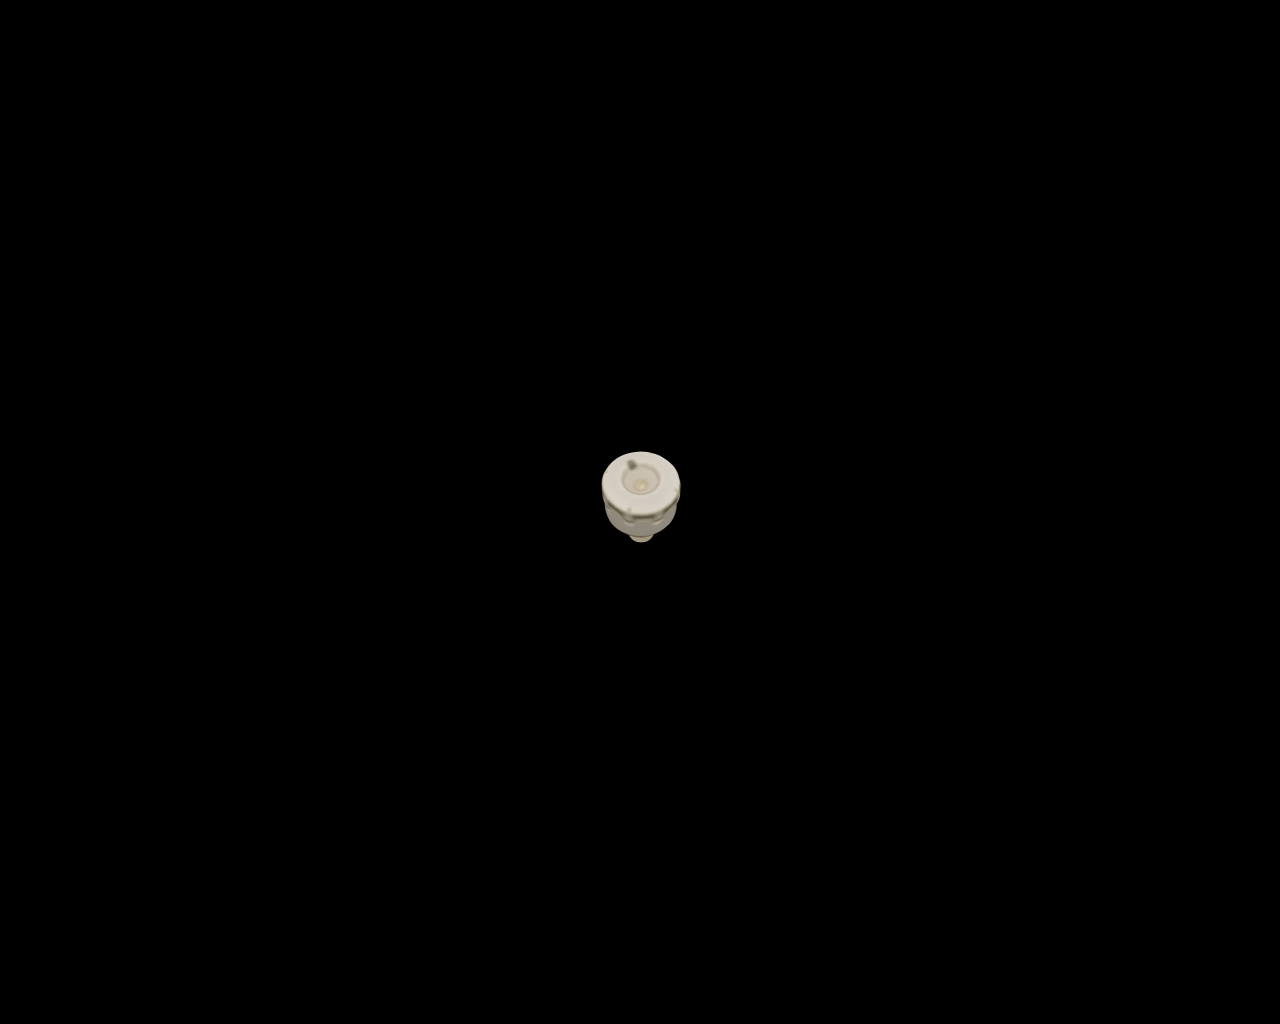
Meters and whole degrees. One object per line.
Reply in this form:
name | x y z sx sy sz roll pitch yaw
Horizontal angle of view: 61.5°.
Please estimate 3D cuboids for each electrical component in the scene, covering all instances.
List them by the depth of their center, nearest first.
electrical component | 0.001 -0.003 0.650 0.048 0.048 0.062 0 -34 0
